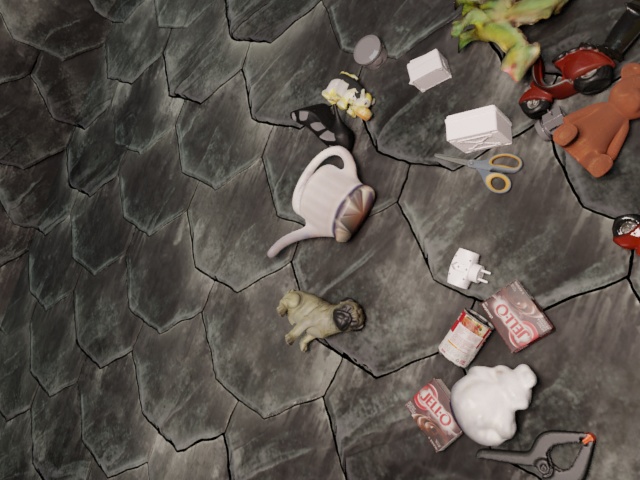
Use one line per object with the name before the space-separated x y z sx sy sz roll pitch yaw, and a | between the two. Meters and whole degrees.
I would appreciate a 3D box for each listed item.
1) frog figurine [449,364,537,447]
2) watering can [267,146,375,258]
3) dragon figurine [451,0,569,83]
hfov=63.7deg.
frog figurine | 0.325 0.297 0.951 0.157 0.122 0.141 -44 36 35
watering can | 0.004 -0.065 1.299 0.227 0.103 0.345 34 101 38
dragon figurine | 0.413 -0.511 1.107 0.243 0.120 0.417 2 66 29
